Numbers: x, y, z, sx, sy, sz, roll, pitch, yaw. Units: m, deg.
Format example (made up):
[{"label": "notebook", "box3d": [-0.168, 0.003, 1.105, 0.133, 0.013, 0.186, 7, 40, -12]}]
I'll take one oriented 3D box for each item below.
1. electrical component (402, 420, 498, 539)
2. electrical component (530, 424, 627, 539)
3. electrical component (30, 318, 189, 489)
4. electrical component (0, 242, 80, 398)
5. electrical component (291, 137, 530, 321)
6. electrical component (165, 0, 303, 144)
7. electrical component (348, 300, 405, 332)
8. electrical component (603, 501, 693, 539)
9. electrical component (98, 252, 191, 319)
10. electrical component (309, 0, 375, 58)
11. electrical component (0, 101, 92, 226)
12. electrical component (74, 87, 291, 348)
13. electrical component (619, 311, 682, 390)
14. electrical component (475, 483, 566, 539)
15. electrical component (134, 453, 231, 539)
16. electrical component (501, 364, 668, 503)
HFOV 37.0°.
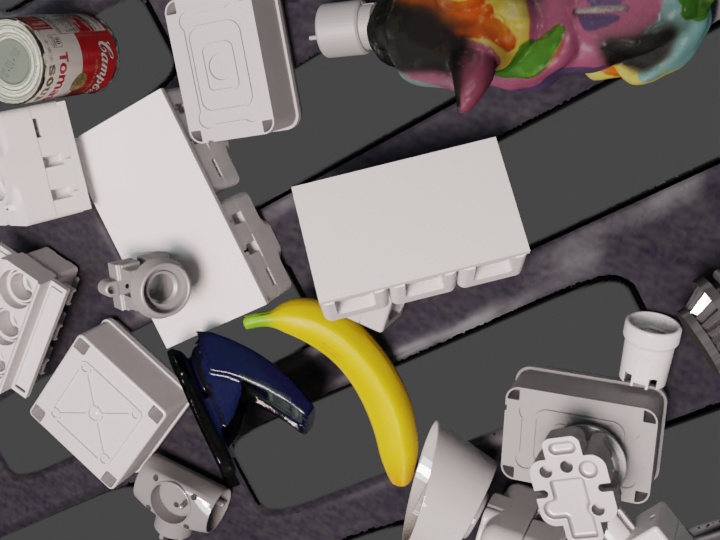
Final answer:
[{"label": "electrical component", "box3d": [0.064, 0.176, 0.844, 0.064, 0.099, 0.099, 28, 114, 6]}, {"label": "electrical component", "box3d": [0.154, 0.142, 0.751, 0.058, 0.057, 0.078, -12, 100, 25]}, {"label": "electrical component", "box3d": [-0.222, 0.119, 0.965, 0.109, 0.056, 0.108, 41, 116, 7]}, {"label": "electrical component", "box3d": [-0.305, 0.043, 0.974, 0.079, 0.063, 0.121, 32, 114, 11]}, {"label": "electrical component", "box3d": [0.036, -0.027, 0.775, 0.150, 0.061, 0.089, -14, 74, -1]}, {"label": "electrical component", "box3d": [-0.095, -0.160, 0.834, 0.078, 0.057, 0.113, -5, 103, 23]}, {"label": "electrical component", "box3d": [0.000, 0.000, 0.845, 0.077, 0.047, 0.065, 23, 112, 15]}, {"label": "electrical component", "box3d": [0.196, 0.205, 0.823, 0.083, 0.047, 0.075, -40, 87, 26]}, {"label": "electrical component", "box3d": [-0.162, 0.011, 0.835, 0.055, 0.066, 0.048, 14, 114, 54]}, {"label": "electrical component", "box3d": [0.003, -0.180, 0.797, 0.078, 0.040, 0.040, -1, 104, 22]}, {"label": "electrical component", "box3d": [-0.292, -0.086, 0.895, 0.150, 0.062, 0.089, 4, 109, 53]}, {"label": "electrical component", "box3d": [-0.146, -0.045, 0.885, 0.105, 0.060, 0.186, -24, 95, 26]}, {"label": "electrical component", "box3d": [0.209, 0.059, 0.781, 0.040, 0.040, 0.046, 13, 115, 19]}, {"label": "electrical component", "box3d": [0.123, 0.208, 0.827, 0.059, 0.095, 0.053, 17, 111, 18]}, {"label": "electrical component", "box3d": [-0.165, 0.217, 0.976, 0.077, 0.044, 0.079, 23, 112, 15]}, {"label": "electrical component", "box3d": [0.168, 0.120, 0.805, 0.113, 0.057, 0.078, 8, 108, 20]}]
